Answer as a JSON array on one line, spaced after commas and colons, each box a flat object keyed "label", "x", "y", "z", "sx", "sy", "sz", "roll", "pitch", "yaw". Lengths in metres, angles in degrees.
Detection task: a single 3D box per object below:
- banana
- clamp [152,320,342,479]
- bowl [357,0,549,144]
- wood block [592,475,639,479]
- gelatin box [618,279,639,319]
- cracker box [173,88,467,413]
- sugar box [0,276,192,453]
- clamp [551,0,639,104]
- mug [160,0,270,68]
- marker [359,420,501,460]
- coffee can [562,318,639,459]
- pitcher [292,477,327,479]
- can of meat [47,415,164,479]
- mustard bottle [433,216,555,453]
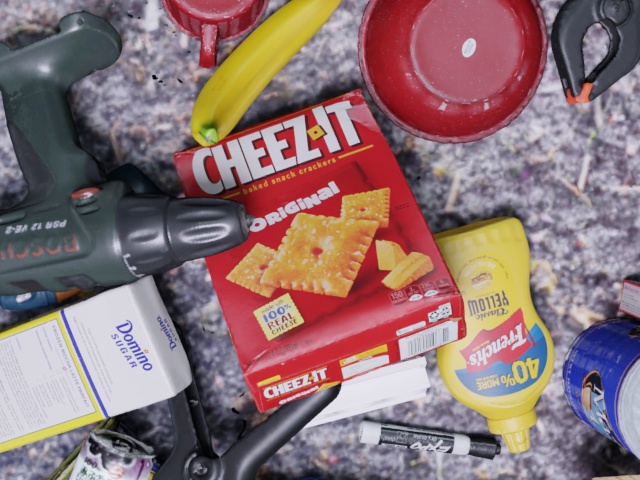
[{"label": "banana", "x": -0.048, "y": -0.135, "z": 0.846, "sx": 0.037, "sy": 0.070, "sz": 0.197, "roll": 54, "pitch": 55, "yaw": -32}, {"label": "clamp", "x": -0.073, "y": 0.173, "z": 0.811, "sx": 0.165, "sy": 0.036, "sz": 0.210, "roll": 6, "pitch": 78, "yaw": 27}, {"label": "bowl", "x": 0.113, "y": -0.157, "z": 0.864, "sx": 0.162, "sy": 0.055, "sz": 0.162, "roll": -1, "pitch": 99, "yaw": -5}, {"label": "wood block", "x": 0.238, "y": 0.269, "z": 0.823, "sx": 0.090, "sy": 0.206, "sz": 0.090, "roll": -3, "pitch": 50, "yaw": -4}, {"label": "gelatin box", "x": 0.296, "y": 0.057, "z": 0.878, "sx": 0.073, "sy": 0.089, "sz": 0.030, "roll": 9, "pitch": 93, "yaw": -5}, {"label": "cracker box", "x": -0.005, "y": 0.001, "z": 0.806, "sx": 0.164, "sy": 0.072, "sz": 0.214, "roll": -20, "pitch": 56, "yaw": -4}, {"label": "sugar box", "x": -0.193, "y": 0.097, "z": 0.832, "sx": 0.176, "sy": 0.048, "sz": 0.093, "roll": -20, "pitch": 95, "yaw": 19}, {"label": "clamp", "x": 0.250, "y": -0.195, "z": 0.889, "sx": 0.120, "sy": 0.039, "sz": 0.171, "roll": 9, "pitch": 98, "yaw": 1}, {"label": "mug", "x": -0.085, "y": -0.194, "z": 0.841, "sx": 0.093, "sy": 0.081, "sz": 0.117, "roll": 8, "pitch": 92, "yaw": -5}, {"label": "marker", "x": 0.094, "y": 0.170, "z": 0.903, "sx": 0.121, "sy": 0.020, "sz": 0.020, "roll": 8, "pitch": 92, "yaw": -5}, {"label": "coffee can", "x": 0.264, "y": 0.121, "z": 0.852, "sx": 0.102, "sy": 0.140, "sz": 0.103, "roll": 0, "pitch": 93, "yaw": -5}, {"label": "pitcher", "x": 0.001, "y": 0.324, "z": 0.845, "sx": 0.144, "sy": 0.149, "sz": 0.243, "roll": 9, "pitch": 95, "yaw": -16}, {"label": "can of meat", "x": -0.172, "y": 0.205, "z": 0.866, "sx": 0.084, "sy": 0.057, "sz": 0.102, "roll": 43, "pitch": 89, "yaw": -7}, {"label": "mustard bottle", "x": 0.141, "y": 0.083, "z": 0.883, "sx": 0.096, "sy": 0.058, "sz": 0.191, "roll": -16, "pitch": 94, "yaw": -5}]
